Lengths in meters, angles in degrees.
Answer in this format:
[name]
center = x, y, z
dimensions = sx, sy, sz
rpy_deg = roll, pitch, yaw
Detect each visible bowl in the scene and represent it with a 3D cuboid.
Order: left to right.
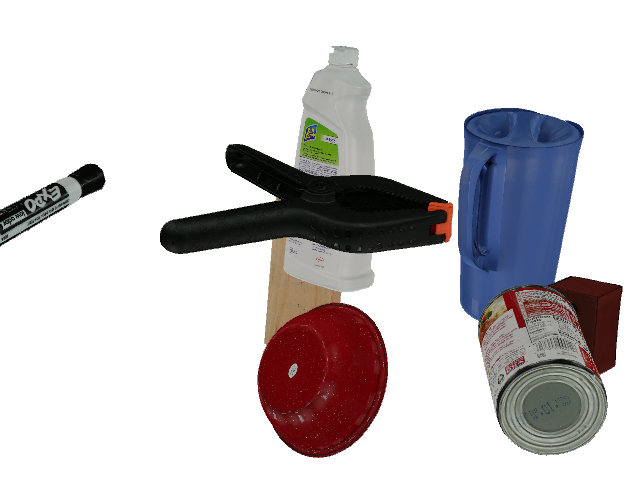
[bowl]
center = -0.012, 0.135, 1.080
dimensions = 0.162, 0.162, 0.055
rpy_deg = 0, -17, 42

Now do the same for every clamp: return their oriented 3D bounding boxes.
[clamp]
center = -0.003, -0.031, 0.825
dimensions = 0.210, 0.036, 0.164
rpy_deg = 3, 30, 6

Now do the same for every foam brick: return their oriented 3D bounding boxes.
[foam brick]
center = 0.233, 0.077, 0.956
dimensions = 0.053, 0.078, 0.051
rpy_deg = 12, 18, 38

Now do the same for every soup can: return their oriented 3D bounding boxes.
[soup can]
center = 0.140, 0.080, 0.679
dimensions = 0.068, 0.068, 0.102
rpy_deg = 0, 24, 2

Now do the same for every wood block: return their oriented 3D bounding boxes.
[wood block]
center = -0.017, 0.033, 1.408
dimensions = 0.090, 0.206, 0.090
rpy_deg = 8, 23, 6

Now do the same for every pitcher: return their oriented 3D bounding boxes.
[pitcher]
center = 0.218, -0.022, 1.239
dimensions = 0.149, 0.243, 0.145
rpy_deg = -1, 25, -5

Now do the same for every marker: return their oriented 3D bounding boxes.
[marker]
center = -0.171, -0.021, 0.651
dimensions = 0.020, 0.020, 0.121
rpy_deg = 0, 23, 28

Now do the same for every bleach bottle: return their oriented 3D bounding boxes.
[bleach bottle]
center = 0.019, -0.079, 1.139
dimensions = 0.103, 0.251, 0.067
rpy_deg = 17, 18, 37
